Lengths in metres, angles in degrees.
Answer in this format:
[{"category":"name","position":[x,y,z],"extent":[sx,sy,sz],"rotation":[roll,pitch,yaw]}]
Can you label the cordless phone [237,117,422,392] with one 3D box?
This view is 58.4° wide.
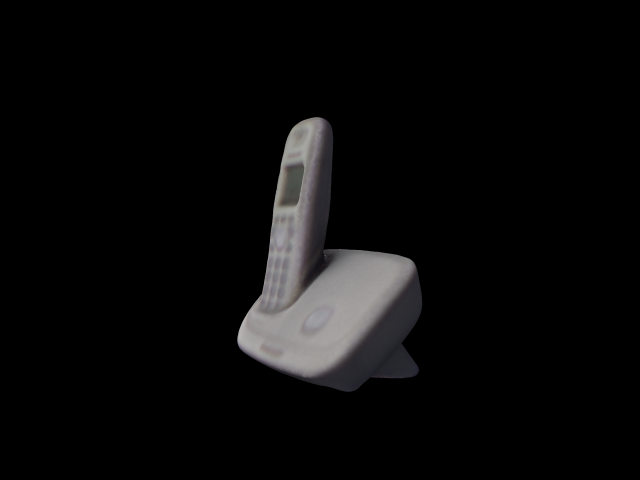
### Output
[{"category":"cordless phone","position":[0.004,0.001,0.400],"extent":[0.094,0.185,0.147],"rotation":[-1,2,-34]}]
